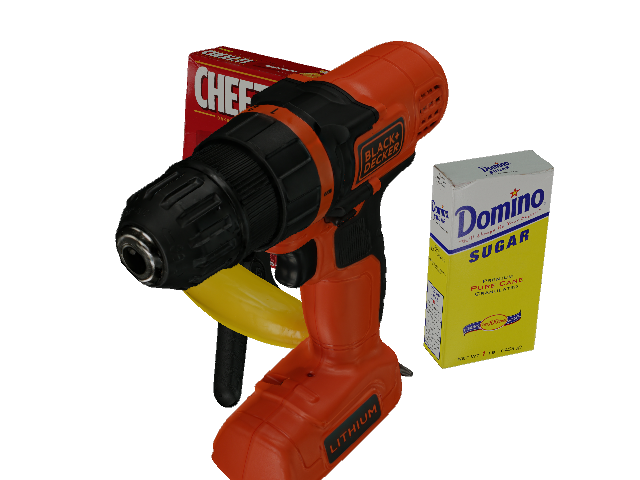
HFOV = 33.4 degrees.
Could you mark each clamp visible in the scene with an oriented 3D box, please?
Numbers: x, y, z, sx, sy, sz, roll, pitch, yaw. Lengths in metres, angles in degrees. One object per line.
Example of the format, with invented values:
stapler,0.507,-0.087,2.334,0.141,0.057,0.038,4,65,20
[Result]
clamp,-0.066,0.036,0.998,0.036,0.210,0.164,-12,0,29

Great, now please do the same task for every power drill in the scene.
power drill,-0.011,0.023,0.462,0.057,0.188,0.184,26,41,29

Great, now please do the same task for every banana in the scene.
banana,-0.059,0.020,0.681,0.069,0.037,0.198,-8,24,-20

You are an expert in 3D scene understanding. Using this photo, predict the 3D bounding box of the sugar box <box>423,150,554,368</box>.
sugar box,0.139,0.017,0.895,0.093,0.176,0.048,-10,32,-17

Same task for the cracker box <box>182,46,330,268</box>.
cracker box,-0.067,-0.086,1.149,0.164,0.214,0.072,18,25,27
